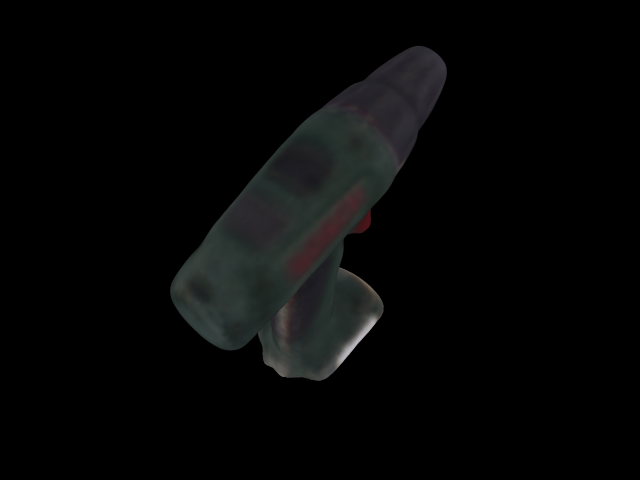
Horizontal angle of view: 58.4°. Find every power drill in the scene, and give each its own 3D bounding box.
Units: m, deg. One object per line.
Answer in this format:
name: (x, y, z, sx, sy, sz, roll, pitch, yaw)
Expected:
power drill: (0.004, 0.001, 0.400, 0.075, 0.208, 0.230, 32, 58, 23)
